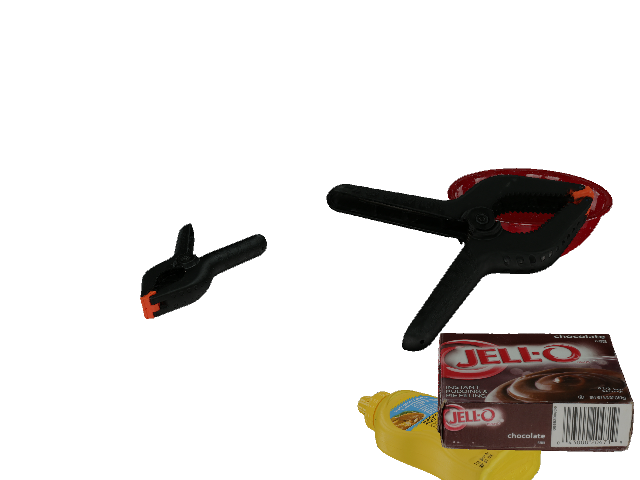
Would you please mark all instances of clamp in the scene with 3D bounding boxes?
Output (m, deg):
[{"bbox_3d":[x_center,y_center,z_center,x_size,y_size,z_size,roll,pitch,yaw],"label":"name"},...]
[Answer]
[{"bbox_3d":[0.125,0.003,0.843,0.209,0.164,0.036,-10,-37,-10],"label":"clamp"},{"bbox_3d":[-0.140,0.033,1.220,0.120,0.039,0.171,-2,33,25],"label":"clamp"}]

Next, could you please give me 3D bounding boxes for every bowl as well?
[{"bbox_3d":[0.207,-0.022,1.070,0.162,0.055,0.162,0,23,0],"label":"bowl"}]

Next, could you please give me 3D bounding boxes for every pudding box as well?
[{"bbox_3d":[0.129,0.092,0.662,0.113,0.039,0.090,2,23,5],"label":"pudding box"}]

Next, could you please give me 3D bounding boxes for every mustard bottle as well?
[{"bbox_3d":[0.110,0.188,1.034,0.096,0.058,0.192,-17,25,-41],"label":"mustard bottle"}]
